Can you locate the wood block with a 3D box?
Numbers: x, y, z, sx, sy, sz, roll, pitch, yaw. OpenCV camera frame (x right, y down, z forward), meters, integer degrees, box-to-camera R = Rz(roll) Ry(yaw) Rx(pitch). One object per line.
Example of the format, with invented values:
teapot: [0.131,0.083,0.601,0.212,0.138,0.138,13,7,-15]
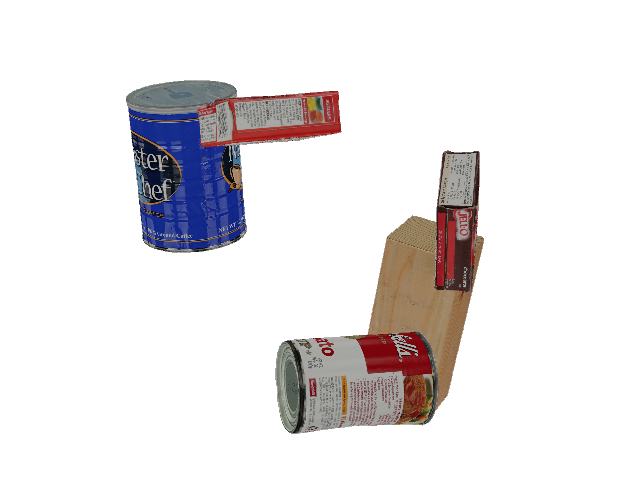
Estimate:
wood block: [0.112,0.090,1.211,0.090,0.206,0.090,18,24,20]

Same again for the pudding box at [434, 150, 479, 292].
pudding box: [0.126,-0.020,0.984,0.039,0.090,0.113,3,32,7]

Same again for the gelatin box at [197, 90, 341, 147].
gelatin box: [-0.036,-0.080,0.700,0.073,0.030,0.089,-6,5,-19]

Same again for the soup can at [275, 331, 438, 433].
soup can: [0.024,0.102,0.768,0.102,0.068,0.069,-2,1,-17]

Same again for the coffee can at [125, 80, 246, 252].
coffee can: [-0.126,-0.072,1.014,0.103,0.140,0.103,-2,22,1]
